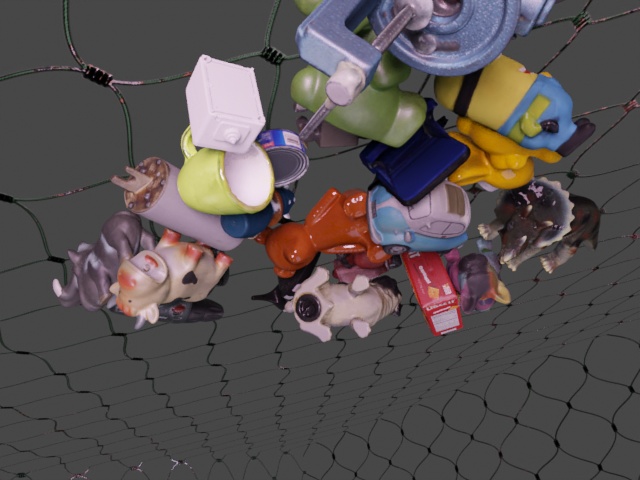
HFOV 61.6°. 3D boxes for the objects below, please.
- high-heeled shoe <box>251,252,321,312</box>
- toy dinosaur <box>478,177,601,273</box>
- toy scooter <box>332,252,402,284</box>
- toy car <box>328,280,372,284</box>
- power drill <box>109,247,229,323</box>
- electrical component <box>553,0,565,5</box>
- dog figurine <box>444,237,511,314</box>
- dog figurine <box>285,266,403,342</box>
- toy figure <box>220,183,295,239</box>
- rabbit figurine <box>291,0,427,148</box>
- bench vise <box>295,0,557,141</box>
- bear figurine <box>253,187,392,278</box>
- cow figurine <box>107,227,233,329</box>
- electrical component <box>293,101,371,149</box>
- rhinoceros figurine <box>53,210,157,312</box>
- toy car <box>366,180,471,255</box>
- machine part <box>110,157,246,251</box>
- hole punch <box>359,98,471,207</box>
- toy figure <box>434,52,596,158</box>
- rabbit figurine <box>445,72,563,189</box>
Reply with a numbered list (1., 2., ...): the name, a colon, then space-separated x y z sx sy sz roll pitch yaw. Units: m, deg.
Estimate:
1. high-heeled shoe: -0.027 0.069 1.014 0.145 0.086 0.249 2 151 -40
2. toy dinosaur: 0.455 -0.031 1.023 0.405 0.131 0.192 -4 152 -32
3. toy scooter: 0.076 0.033 0.996 0.135 0.075 0.183 -18 157 9
4. toy car: 0.052 0.109 1.076 0.201 0.074 0.056 -13 131 -50
5. power drill: -0.238 0.085 0.948 0.232 0.086 0.207 10 151 -34
6. electrical component: 0.179 -0.258 0.511 0.115 0.058 0.134 -17 152 -1
7. dog figurine: 0.314 0.096 1.058 0.109 0.219 0.191 -14 112 12
8. dog figurine: 0.048 0.112 0.963 0.173 0.121 0.190 9 180 21
9. toy figure: -0.082 -0.046 0.752 0.064 0.058 0.154 -60 170 26
10. rabbit figurine: 0.048 -0.203 0.533 0.159 0.121 0.170 13 124 -30
11. bench vise: 0.050 -0.186 0.388 0.224 0.240 0.129 34 150 0
12. bear figurine: -0.002 -0.003 0.832 0.196 0.132 0.120 -24 110 3
13. cow figurine: -0.212 0.053 0.749 0.127 0.086 0.195 -61 164 3
14. electrical component: 0.016 -0.145 0.669 0.102 0.045 0.078 -11 124 -12
15. rhinoceros figurine: -0.319 0.039 0.783 0.190 0.112 0.073 -45 170 24
16. toy car: 0.150 -0.037 0.736 0.161 0.109 0.103 9 161 -23
17. machine part: -0.173 -0.043 0.727 0.079 0.079 0.243 -27 150 22
18. hole punch: 0.107 -0.120 0.677 0.142 0.116 0.092 -44 118 6
19. toy figure: 0.215 -0.157 0.610 0.089 0.180 0.082 -53 177 0
20. rabbit figurine: 0.252 -0.121 0.741 0.162 0.122 0.173 -15 152 13
